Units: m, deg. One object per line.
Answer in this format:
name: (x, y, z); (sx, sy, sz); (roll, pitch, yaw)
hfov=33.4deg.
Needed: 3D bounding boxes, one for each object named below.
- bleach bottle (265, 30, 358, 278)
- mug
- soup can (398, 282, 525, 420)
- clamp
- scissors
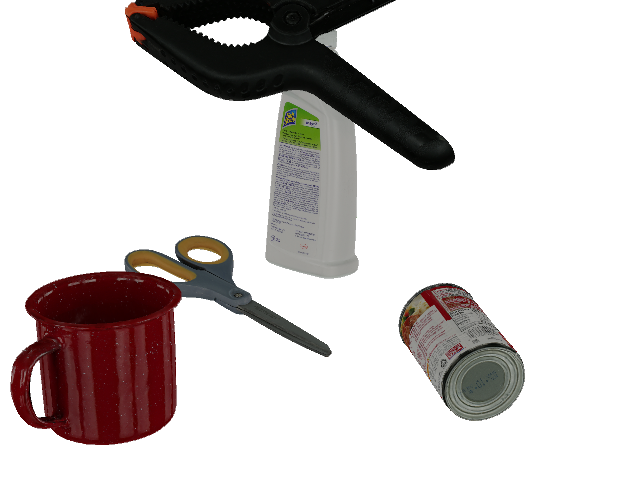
bleach bottle: (-0.001, -0.093, 1.118); (0.103, 0.251, 0.067); (14, 16, 34)
mug: (-0.137, 0.075, 0.648); (0.093, 0.081, 0.117); (12, 21, 32)
soup can: (0.110, 0.086, 0.836); (0.068, 0.068, 0.102); (0, 24, -16)
clamp: (-0.012, -0.114, 0.637); (0.210, 0.164, 0.036); (0, -28, 0)
scissors: (-0.061, 0.037, 0.840); (0.202, 0.016, 0.096); (17, 31, 23)
